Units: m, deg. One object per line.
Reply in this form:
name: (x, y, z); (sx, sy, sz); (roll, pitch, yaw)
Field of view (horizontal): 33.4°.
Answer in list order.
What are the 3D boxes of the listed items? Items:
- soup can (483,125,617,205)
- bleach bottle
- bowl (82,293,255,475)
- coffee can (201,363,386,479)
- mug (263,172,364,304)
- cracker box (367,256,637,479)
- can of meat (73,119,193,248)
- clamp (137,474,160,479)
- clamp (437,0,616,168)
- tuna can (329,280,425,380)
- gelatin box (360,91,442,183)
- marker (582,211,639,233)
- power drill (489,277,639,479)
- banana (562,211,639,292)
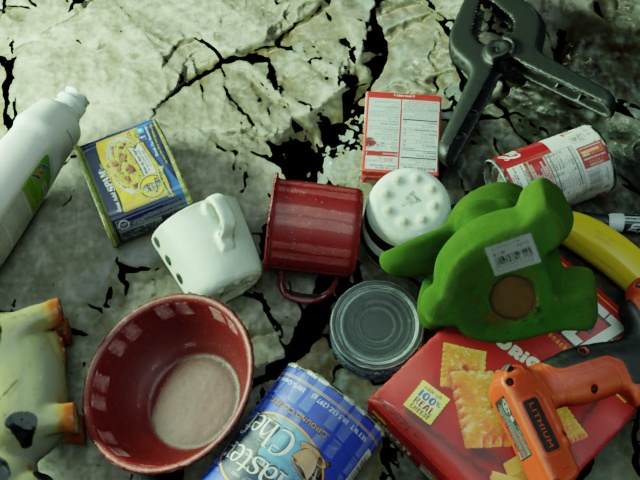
soup can: (0.211, -0.058, 0.979); (0.102, 0.068, 0.068); (-20, 69, -6)
bleach bottle: (-0.295, -0.038, 0.990); (0.068, 0.103, 0.250); (29, 66, 5)
bowl: (-0.120, 0.129, 0.916); (0.162, 0.055, 0.162); (-11, 59, 18)
coffee can: (-0.028, 0.187, 0.877); (0.103, 0.103, 0.140); (34, 74, 14)
mug: (-0.006, 0.001, 0.963); (0.081, 0.093, 0.117); (7, 100, 0)
cracker box: (0.171, 0.128, 0.907); (0.213, 0.072, 0.164); (-42, 73, -13)
can of meat: (-0.174, -0.056, 1.003); (0.084, 0.057, 0.102); (-23, 70, -8)
clamp: (-0.134, 0.263, 0.889); (0.171, 0.039, 0.120); (33, 79, 12)
clamp: (0.167, -0.166, 1.021); (0.164, 0.036, 0.210); (-22, 54, 7)
tuna can: (0.051, 0.080, 0.952); (0.086, 0.034, 0.086); (-1, 69, 2)
gelatin box: (0.078, -0.096, 1.021); (0.073, 0.030, 0.089); (4, 69, 3)
marker: (0.298, -0.015, 0.984); (0.121, 0.020, 0.020); (3, 69, 4)
power drill: (0.243, 0.133, 0.837); (0.187, 0.057, 0.184); (-21, 70, -12)
banana: (0.270, 0.032, 0.949); (0.198, 0.037, 0.069); (39, 48, 7)
